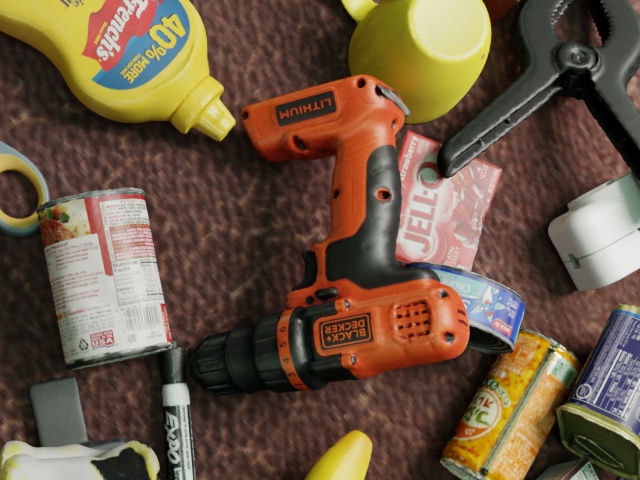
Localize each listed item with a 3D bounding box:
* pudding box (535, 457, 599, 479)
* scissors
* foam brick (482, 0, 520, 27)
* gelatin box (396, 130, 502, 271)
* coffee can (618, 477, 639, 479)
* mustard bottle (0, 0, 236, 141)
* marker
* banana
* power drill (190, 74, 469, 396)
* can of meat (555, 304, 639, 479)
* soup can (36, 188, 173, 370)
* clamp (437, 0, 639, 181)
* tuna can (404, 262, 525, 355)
[{"bbox_3d":[0.157,0.205,0.689,0.113,0.039,0.090,-24,86,-50],"label":"pudding box"},{"bbox_3d":[-0.221,-0.084,0.687,0.096,0.016,0.202,2,82,-13],"label":"scissors"},{"bbox_3d":[0.139,-0.201,0.761,0.078,0.053,0.051,-44,93,-14],"label":"foam brick"},{"bbox_3d":[0.076,-0.020,0.733,0.073,0.030,0.089,21,78,-8],"label":"gelatin box"},{"bbox_3d":[0.270,0.179,0.689,0.102,0.140,0.103,2,82,-12],"label":"coffee can"},{"bbox_3d":[-0.132,-0.133,0.692,0.191,0.058,0.096,41,72,-4],"label":"mustard bottle"},{"bbox_3d":[-0.091,0.124,0.683,0.020,0.020,0.121,-4,83,-13],"label":"marker"},{"bbox_3d":[0.002,0.214,0.640,0.069,0.037,0.198,3,71,-16],"label":"banana"},{"bbox_3d":[-0.004,0.001,0.677,0.185,0.057,0.187,-12,74,21],"label":"power drill"},{"bbox_3d":[0.202,0.101,0.707,0.057,0.102,0.084,24,72,25],"label":"can of meat"},{"bbox_3d":[-0.133,0.024,0.663,0.068,0.069,0.102,-11,85,-13],"label":"soup can"},{"bbox_3d":[0.166,-0.114,0.741,0.164,0.036,0.210,5,63,1],"label":"clamp"},{"bbox_3d":[0.090,0.045,0.698,0.086,0.086,0.033,22,77,-8],"label":"tuna can"}]
